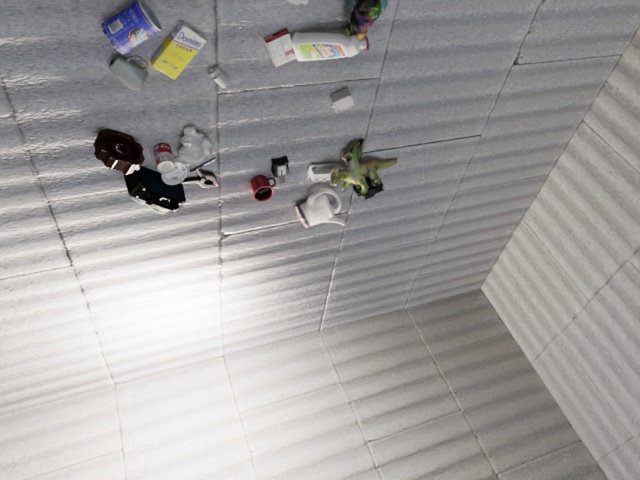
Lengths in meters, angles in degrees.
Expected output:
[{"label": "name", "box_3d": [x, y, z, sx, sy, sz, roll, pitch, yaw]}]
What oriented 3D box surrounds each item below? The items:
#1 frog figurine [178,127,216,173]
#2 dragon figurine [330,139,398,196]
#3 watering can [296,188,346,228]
[{"label": "frog figurine", "box_3d": [-0.485, -0.356, 1.975, 0.137, 0.125, 0.157, -22, 108, 10]}, {"label": "dragon figurine", "box_3d": [0.197, -0.350, 2.359, 0.415, 0.123, 0.237, -39, 138, -22]}, {"label": "watering can", "box_3d": [0.008, -0.127, 2.525, 0.224, 0.106, 0.340, -25, 144, 1]}]
